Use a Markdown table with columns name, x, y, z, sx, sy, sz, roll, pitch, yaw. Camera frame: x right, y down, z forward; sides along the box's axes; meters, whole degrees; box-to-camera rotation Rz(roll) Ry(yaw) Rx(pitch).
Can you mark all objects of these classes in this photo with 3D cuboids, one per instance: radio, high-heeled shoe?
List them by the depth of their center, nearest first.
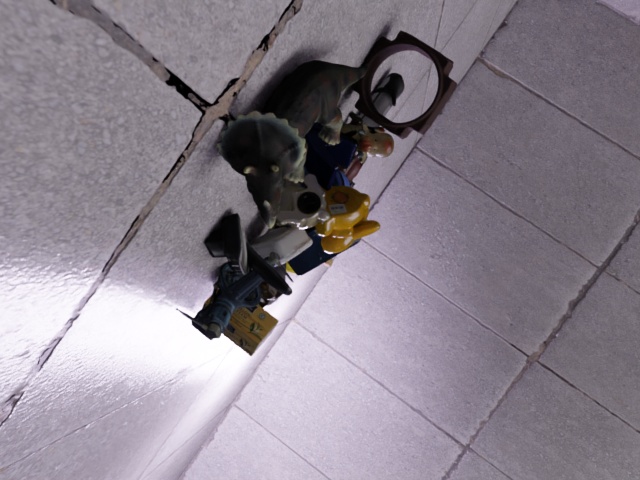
| name | x | y | z | sx | sy | sz | roll | pitch | yaw |
| --- | --- | --- | --- | --- | --- | --- | --- | --- | --- |
| high-heeled shoe | 0.141 | -0.357 | 1.505 | 0.249 | 0.086 | 0.145 | -39 | -145 | 35 |
| radio | -0.003 | -0.005 | 1.531 | 0.230 | 0.073 | 0.131 | -30 | 129 | -4 |

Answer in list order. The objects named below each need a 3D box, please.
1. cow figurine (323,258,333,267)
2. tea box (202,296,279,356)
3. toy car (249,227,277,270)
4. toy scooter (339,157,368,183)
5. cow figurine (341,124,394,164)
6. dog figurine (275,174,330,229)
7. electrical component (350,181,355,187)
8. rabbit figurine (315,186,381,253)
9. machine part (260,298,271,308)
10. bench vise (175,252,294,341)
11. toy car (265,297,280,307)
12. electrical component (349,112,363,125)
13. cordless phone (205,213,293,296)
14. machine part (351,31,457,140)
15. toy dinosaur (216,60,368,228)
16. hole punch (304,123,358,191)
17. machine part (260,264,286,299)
| name | x | y | z | sx | sy | sz | roll | pitch | yaw |
| --- | --- | --- | --- | --- | --- | --- | --- | --- | --- |
| cow figurine | -0.012 | 0.008 | 1.673 | 0.098 | 0.167 | 0.068 | -51 | 167 | -11 |
| tea box | -0.201 | 0.194 | 1.330 | 0.098 | 0.170 | 0.068 | -48 | 170 | -47 |
| toy car | -0.135 | 0.020 | 1.415 | 0.202 | 0.053 | 0.089 | -51 | -168 | -11 |
| toy scooter | 0.106 | -0.256 | 1.597 | 0.184 | 0.075 | 0.135 | -54 | 174 | -25 |
| cow figurine | 0.090 | -0.229 | 1.241 | 0.127 | 0.195 | 0.085 | -13 | 113 | -42 |
| dog figurine | -0.050 | -0.062 | 1.168 | 0.121 | 0.172 | 0.190 | -42 | 163 | -10 |
| electrical component | 0.064 | -0.181 | 1.674 | 0.047 | 0.075 | 0.119 | -54 | 170 | 6 |
| rabbit figurine | 0.049 | -0.042 | 1.241 | 0.162 | 0.122 | 0.173 | -14 | 139 | -20 |
| machine part | -0.189 | 0.142 | 1.481 | 0.138 | 0.039 | 0.084 | 39 | 79 | -45 |
| bench vise | -0.183 | 0.113 | 1.203 | 0.240 | 0.129 | 0.224 | -39 | -173 | 23 |
| toy car | -0.165 | 0.147 | 1.604 | 0.162 | 0.103 | 0.109 | -47 | 170 | -33 |
| electrical component | 0.076 | -0.286 | 1.416 | 0.078 | 0.045 | 0.102 | -19 | 154 | -23 |
| cordless phone | -0.129 | 0.043 | 1.065 | 0.089 | 0.184 | 0.146 | -48 | 171 | -15 |
| machine part | 0.188 | -0.348 | 1.215 | 0.201 | 0.201 | 0.087 | -57 | 170 | 18 |
| toy dinosaur | -0.029 | -0.210 | 0.869 | 0.405 | 0.131 | 0.192 | -58 | 174 | -19 |
| hole punch | 0.006 | -0.180 | 1.154 | 0.092 | 0.116 | 0.142 | -59 | 176 | -20 |
| machine part | -0.132 | 0.097 | 1.483 | 0.079 | 0.079 | 0.243 | -56 | -169 | 15 |
